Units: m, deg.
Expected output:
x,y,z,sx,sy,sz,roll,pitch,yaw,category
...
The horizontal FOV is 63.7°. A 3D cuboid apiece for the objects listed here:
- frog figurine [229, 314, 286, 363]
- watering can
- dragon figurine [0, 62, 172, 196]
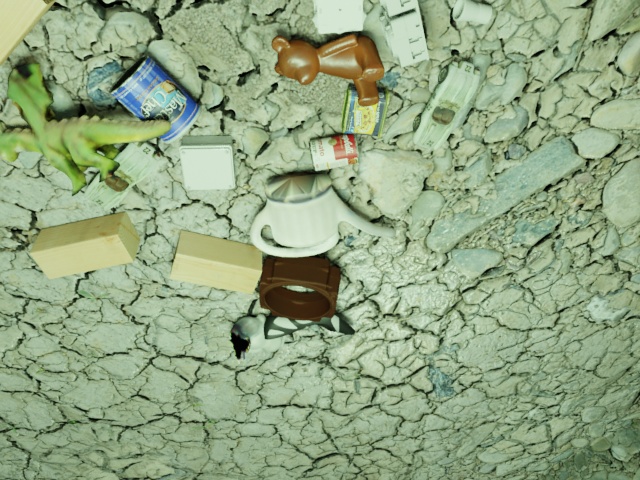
x,y,z,sx,sy,sz,roll,pitch,yaw,category
-0.172,0.268,1.466,0.161,0.124,0.134,-17,131,-41,frog figurine
0.004,-0.060,1.199,0.348,0.106,0.219,-9,128,-2,watering can
-0.492,-0.225,0.984,0.407,0.125,0.239,-22,123,27,dragon figurine
